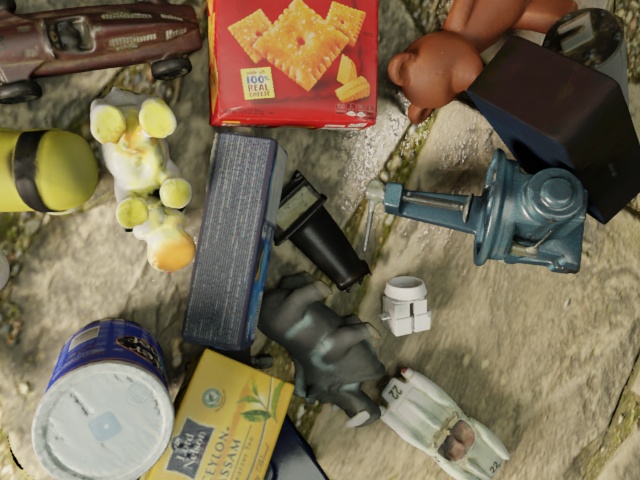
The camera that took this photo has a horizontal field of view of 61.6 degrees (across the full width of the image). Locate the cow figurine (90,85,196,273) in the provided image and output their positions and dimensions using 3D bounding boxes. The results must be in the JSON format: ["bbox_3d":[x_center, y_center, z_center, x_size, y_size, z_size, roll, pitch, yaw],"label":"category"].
[{"bbox_3d":[-0.164,-0.054,0.499,0.068,0.098,0.167,-18,121,-21],"label":"cow figurine"}]

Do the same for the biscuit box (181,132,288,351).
[{"bbox_3d":[-0.082,0.003,0.522,0.063,0.059,0.202,10,86,9],"label":"biscuit box"}]

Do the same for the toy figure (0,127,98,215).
[{"bbox_3d":[-0.283,-0.057,0.449,0.180,0.089,0.082,2,104,-22],"label":"toy figure"}]

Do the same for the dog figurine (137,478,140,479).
[{"bbox_3d":[-0.151,0.315,0.537,0.172,0.121,0.190,28,71,-44],"label":"dog figurine"}]

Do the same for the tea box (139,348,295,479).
[{"bbox_3d":[-0.101,0.197,0.493,0.098,0.068,0.169,25,65,-14],"label":"tea box"}]

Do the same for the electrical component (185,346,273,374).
[{"bbox_3d":[-0.096,0.117,0.570,0.094,0.021,0.063,0,96,-19],"label":"electrical component"}]

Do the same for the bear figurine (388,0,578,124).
[{"bbox_3d":[0.169,-0.213,0.570,0.196,0.132,0.120,-57,144,-13],"label":"bear figurine"}]

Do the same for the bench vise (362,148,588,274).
[{"bbox_3d":[0.171,-0.028,0.587,0.241,0.223,0.128,10,88,10],"label":"bench vise"}]

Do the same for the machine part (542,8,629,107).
[{"bbox_3d":[0.302,-0.178,0.601,0.243,0.079,0.079,27,86,-56],"label":"machine part"}]

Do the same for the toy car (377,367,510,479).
[{"bbox_3d":[0.148,0.229,0.650,0.201,0.056,0.073,41,82,-19],"label":"toy car"}]

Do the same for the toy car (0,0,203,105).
[{"bbox_3d":[-0.208,-0.181,0.482,0.202,0.053,0.089,-13,97,-16],"label":"toy car"}]

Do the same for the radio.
[{"bbox_3d":[0.253,-0.108,0.563,0.073,0.131,0.229,-49,141,10],"label":"radio"}]

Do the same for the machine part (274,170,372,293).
[{"bbox_3d":[-0.001,-0.002,0.582,0.138,0.039,0.084,46,72,-15],"label":"machine part"}]

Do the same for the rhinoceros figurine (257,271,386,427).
[{"bbox_3d":[0.008,0.122,0.580,0.112,0.073,0.190,-42,107,-12],"label":"rhinoceros figurine"}]

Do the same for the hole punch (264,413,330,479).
[{"bbox_3d":[-0.061,0.241,0.564,0.142,0.092,0.115,-36,103,-9],"label":"hole punch"}]
